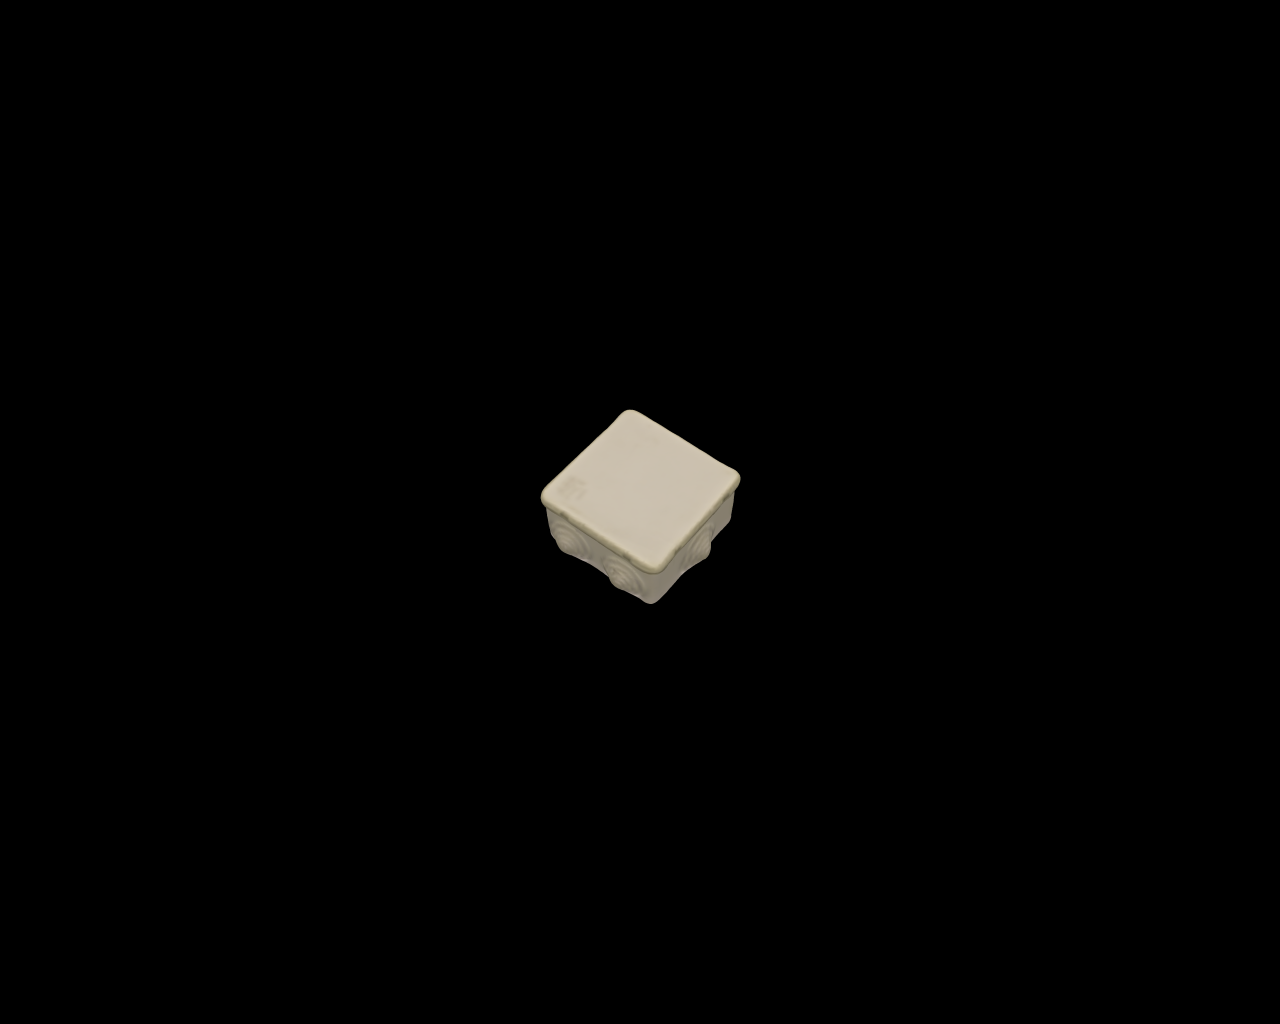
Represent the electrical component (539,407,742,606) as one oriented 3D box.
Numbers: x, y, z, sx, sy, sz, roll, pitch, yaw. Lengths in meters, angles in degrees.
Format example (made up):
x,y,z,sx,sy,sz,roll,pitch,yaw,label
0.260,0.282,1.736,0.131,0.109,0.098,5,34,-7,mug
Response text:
x,y,z,sx,sy,sz,roll,pitch,yaw,label
0.001,-0.003,0.650,0.100,0.100,0.048,33,-29,21,electrical component
